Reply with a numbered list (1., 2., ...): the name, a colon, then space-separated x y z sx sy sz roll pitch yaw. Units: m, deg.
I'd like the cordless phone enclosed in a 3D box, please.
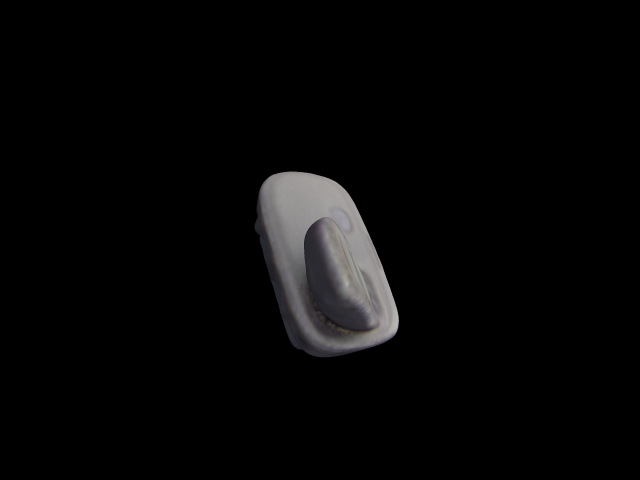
1. cordless phone: 0.004 0.001 0.400 0.094 0.185 0.147 -21 72 -7
